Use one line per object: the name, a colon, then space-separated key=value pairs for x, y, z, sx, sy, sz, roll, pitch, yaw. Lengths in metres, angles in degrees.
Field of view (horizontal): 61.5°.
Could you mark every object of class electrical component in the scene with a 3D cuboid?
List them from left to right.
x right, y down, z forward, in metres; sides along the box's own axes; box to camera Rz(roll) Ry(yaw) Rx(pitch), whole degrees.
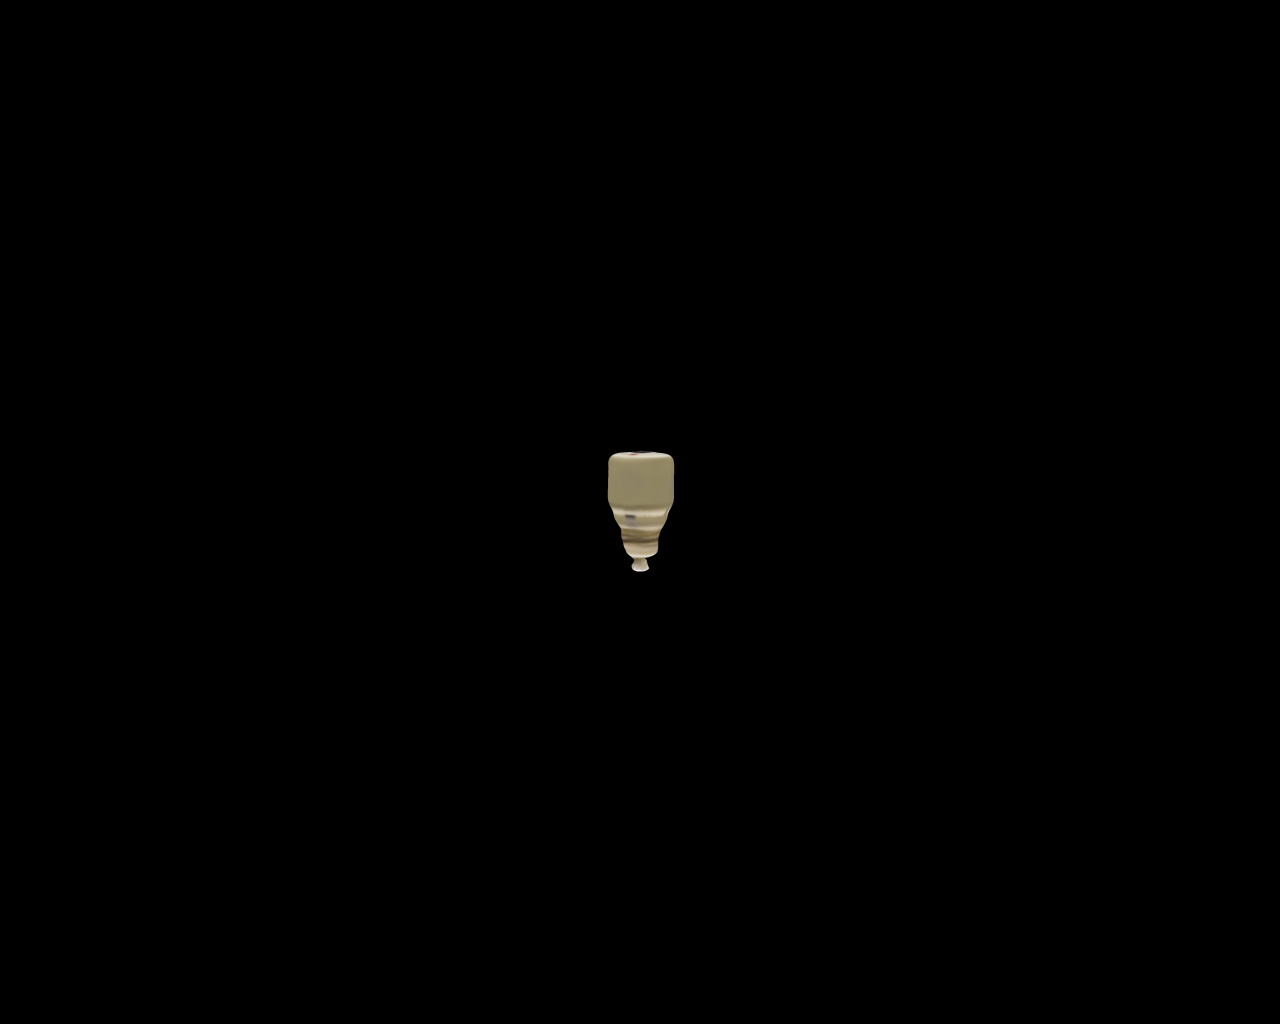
electrical component: x=0.001 y=-0.003 z=0.650 sx=0.040 sy=0.078 sz=0.040 roll=0 pitch=8 yaw=0
